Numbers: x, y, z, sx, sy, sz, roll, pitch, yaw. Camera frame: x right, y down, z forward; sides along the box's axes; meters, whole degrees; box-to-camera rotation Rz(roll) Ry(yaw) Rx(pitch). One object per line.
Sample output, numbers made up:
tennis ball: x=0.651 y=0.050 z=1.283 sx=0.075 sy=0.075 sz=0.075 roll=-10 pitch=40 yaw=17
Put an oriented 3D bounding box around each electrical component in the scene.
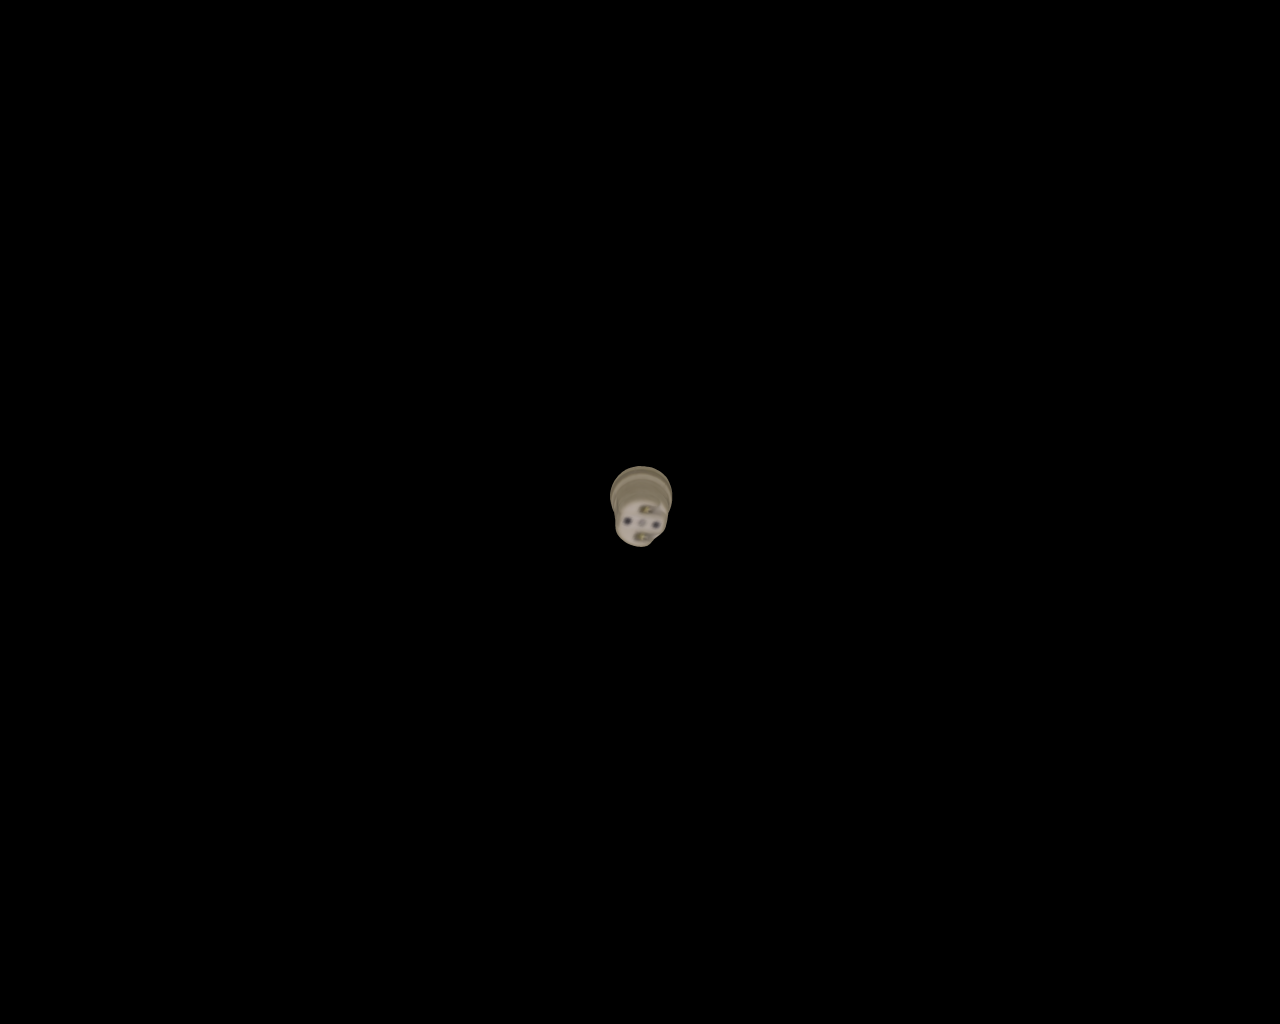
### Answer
electrical component: x=0.001 y=-0.003 z=0.650 sx=0.040 sy=0.040 sz=0.046 roll=0 pitch=24 yaw=0
